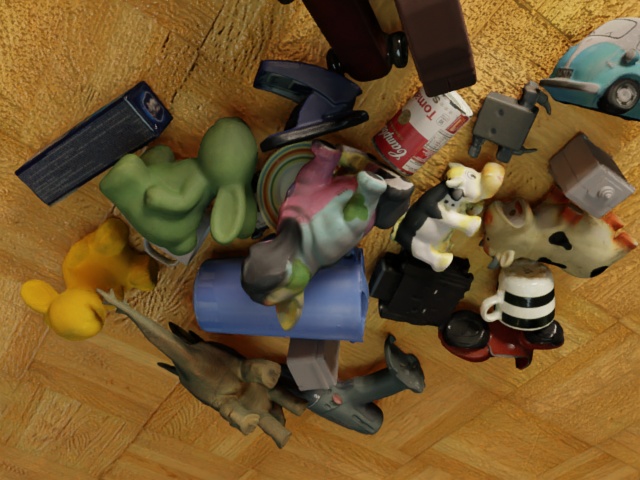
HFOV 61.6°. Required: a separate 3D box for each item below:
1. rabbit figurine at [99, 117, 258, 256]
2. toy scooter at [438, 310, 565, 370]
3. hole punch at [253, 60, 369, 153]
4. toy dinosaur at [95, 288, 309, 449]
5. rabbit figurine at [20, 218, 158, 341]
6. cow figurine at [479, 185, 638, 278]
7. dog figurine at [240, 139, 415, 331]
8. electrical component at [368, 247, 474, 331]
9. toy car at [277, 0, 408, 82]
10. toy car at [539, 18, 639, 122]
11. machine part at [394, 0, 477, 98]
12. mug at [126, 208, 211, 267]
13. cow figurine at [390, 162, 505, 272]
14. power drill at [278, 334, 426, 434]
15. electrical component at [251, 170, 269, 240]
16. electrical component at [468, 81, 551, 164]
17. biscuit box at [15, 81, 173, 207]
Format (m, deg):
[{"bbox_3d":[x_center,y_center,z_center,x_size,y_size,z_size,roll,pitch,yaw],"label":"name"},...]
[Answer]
[{"bbox_3d":[-0.140,-0.064,0.622,0.170,0.121,0.159,-33,89,17],"label":"rabbit figurine"},{"bbox_3d":[0.284,0.162,0.849,0.184,0.075,0.135,-2,152,18],"label":"toy scooter"},{"bbox_3d":[-0.017,-0.154,0.600,0.116,0.142,0.092,-14,95,-11],"label":"hole punch"},{"bbox_3d":[-0.154,0.207,0.818,0.199,0.105,0.470,18,152,31],"label":"toy dinosaur"},{"bbox_3d":[-0.332,0.068,0.752,0.162,0.173,0.121,-14,129,8],"label":"rabbit figurine"},{"bbox_3d":[0.303,-0.004,0.722,0.195,0.085,0.127,21,122,-16],"label":"cow figurine"},{"bbox_3d":[-0.001,-0.002,0.637,0.109,0.191,0.219,41,110,22],"label":"dog figurine"},{"bbox_3d":[0.143,0.069,0.798,0.134,0.058,0.114,13,125,-8],"label":"electrical component"},{"bbox_3d":[0.025,-0.226,0.538,0.089,0.053,0.202,-4,161,24],"label":"toy car"},{"bbox_3d":[0.332,-0.182,0.575,0.162,0.109,0.102,8,110,-14],"label":"toy car"},{"bbox_3d":[0.100,-0.226,0.513,0.056,0.179,0.179,-17,124,16],"label":"machine part"},{"bbox_3d":[-0.212,-0.020,0.743,0.107,0.081,0.109,33,126,-7],"label":"mug"},{"bbox_3d":[0.165,-0.045,0.707,0.098,0.068,0.167,30,123,2],"label":"cow figurine"},{"bbox_3d":[0.060,0.246,0.922,0.207,0.086,0.232,-38,116,22],"label":"power drill"},{"bbox_3d":[-0.088,-0.064,0.716,0.075,0.048,0.119,-24,121,19],"label":"electrical component"},{"bbox_3d":[0.230,-0.140,0.648,0.078,0.045,0.102,22,128,22],"label":"electrical component"},{"bbox_3d":[-0.284,-0.119,0.677,0.203,0.059,0.062,-25,120,20],"label":"biscuit box"}]
